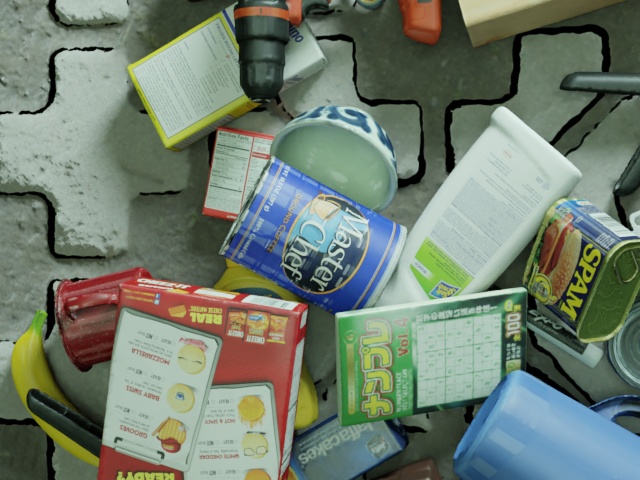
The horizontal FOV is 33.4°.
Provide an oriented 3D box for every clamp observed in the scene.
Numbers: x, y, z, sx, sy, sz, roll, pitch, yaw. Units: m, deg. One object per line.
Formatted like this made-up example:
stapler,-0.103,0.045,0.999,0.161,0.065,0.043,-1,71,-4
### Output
clamp,-0.162,0.202,1.022,0.164,0.036,0.210,-25,102,5
clamp,0.312,-0.116,0.951,0.171,0.039,0.120,-18,100,8

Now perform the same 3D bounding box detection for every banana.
banana,-0.252,0.167,1.066,0.070,0.037,0.198,-38,83,8

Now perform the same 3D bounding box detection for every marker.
marker,0.203,0.078,0.981,0.121,0.020,0.020,32,96,10

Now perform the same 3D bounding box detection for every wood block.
wood block,0.221,-0.251,0.944,0.206,0.090,0.090,-16,86,12

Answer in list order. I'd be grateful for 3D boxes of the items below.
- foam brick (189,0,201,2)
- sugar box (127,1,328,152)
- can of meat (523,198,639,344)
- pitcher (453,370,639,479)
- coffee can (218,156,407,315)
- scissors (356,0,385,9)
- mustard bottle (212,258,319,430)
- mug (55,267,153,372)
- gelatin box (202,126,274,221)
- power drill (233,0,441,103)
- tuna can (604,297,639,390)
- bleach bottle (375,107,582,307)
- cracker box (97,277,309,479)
foam brick,-0.097,-0.265,1.030,0.078,0.051,0.053,-4,89,12
sugar box,-0.089,-0.168,1.032,0.176,0.048,0.093,-28,85,6
can of meat,0.230,0.024,0.929,0.084,0.057,0.102,46,129,45
pitcher,0.246,0.210,0.914,0.243,0.149,0.145,33,111,7
coffee can,-0.006,0.001,0.966,0.140,0.103,0.103,28,95,-6
scissors,0.063,-0.321,1.015,0.096,0.016,0.202,0,90,10
mustard bottle,-0.060,0.086,1.017,0.096,0.058,0.191,-8,88,14
mug,-0.201,0.070,1.020,0.081,0.117,0.093,-14,69,6
gelatin box,-0.069,-0.061,1.033,0.073,0.030,0.089,12,95,11
power drill,0.015,-0.216,0.969,0.187,0.057,0.184,0,90,-1
tuna can,0.299,0.093,0.954,0.086,0.033,0.086,0,90,12
bleach bottle,0.120,0.005,0.979,0.102,0.068,0.251,43,100,12
cracker box,-0.104,0.150,0.949,0.164,0.072,0.214,8,96,9
